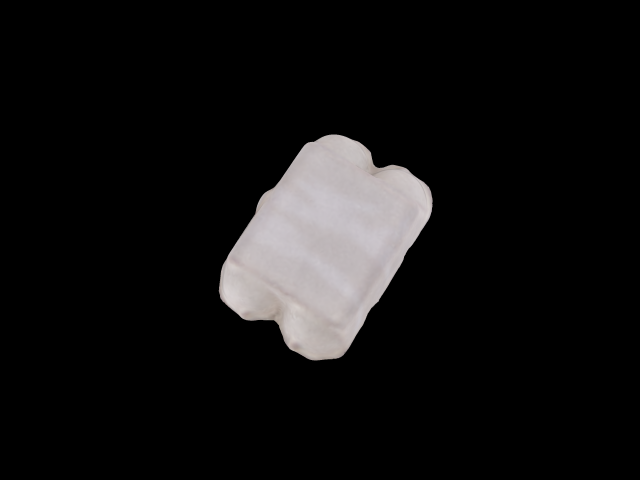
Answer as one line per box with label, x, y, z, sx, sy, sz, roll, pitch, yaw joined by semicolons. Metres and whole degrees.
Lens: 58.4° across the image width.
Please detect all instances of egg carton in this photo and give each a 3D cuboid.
egg carton;0.004;0.001;0.400;0.107;0.069;0.150;31;79;7
